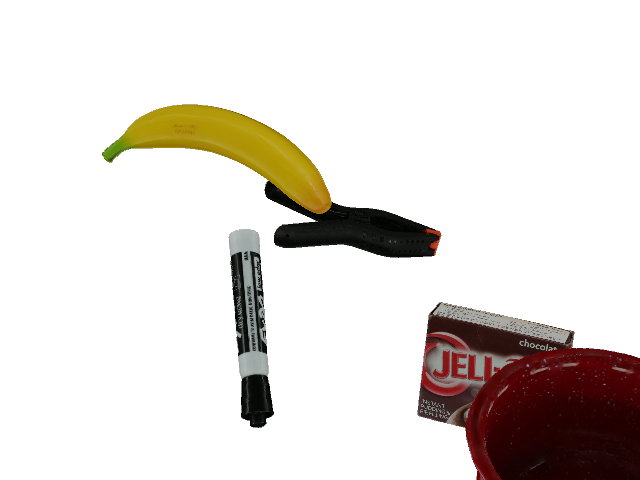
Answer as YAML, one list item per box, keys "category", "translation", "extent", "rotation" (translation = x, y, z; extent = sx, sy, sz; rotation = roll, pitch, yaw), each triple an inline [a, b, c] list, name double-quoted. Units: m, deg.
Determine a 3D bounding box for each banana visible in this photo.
- category: "banana"
  translation: [-0.078, -0.074, 0.878]
  extent: [0.198, 0.069, 0.037]
  rotation: [13, -10, 14]

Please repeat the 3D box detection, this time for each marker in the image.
- category: "marker"
  translation: [-0.041, 0.051, 0.633]
  extent: [0.020, 0.121, 0.020]
  rotation: [-5, -25, -3]

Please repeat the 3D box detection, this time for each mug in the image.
- category: "mug"
  translation: [0.109, 0.101, 0.388]
  extent: [0.117, 0.081, 0.093]
  rotation: [5, 36, 8]

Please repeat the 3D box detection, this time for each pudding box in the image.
- category: "pudding box"
  translation: [0.137, 0.105, 0.844]
  extent: [0.114, 0.090, 0.039]
  rotation: [10, 21, 17]

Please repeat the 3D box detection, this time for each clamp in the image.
- category: "clamp"
  translation: [0.035, -0.012, 1.209]
  extent: [0.210, 0.036, 0.164]
  rotation: [14, 22, -5]
